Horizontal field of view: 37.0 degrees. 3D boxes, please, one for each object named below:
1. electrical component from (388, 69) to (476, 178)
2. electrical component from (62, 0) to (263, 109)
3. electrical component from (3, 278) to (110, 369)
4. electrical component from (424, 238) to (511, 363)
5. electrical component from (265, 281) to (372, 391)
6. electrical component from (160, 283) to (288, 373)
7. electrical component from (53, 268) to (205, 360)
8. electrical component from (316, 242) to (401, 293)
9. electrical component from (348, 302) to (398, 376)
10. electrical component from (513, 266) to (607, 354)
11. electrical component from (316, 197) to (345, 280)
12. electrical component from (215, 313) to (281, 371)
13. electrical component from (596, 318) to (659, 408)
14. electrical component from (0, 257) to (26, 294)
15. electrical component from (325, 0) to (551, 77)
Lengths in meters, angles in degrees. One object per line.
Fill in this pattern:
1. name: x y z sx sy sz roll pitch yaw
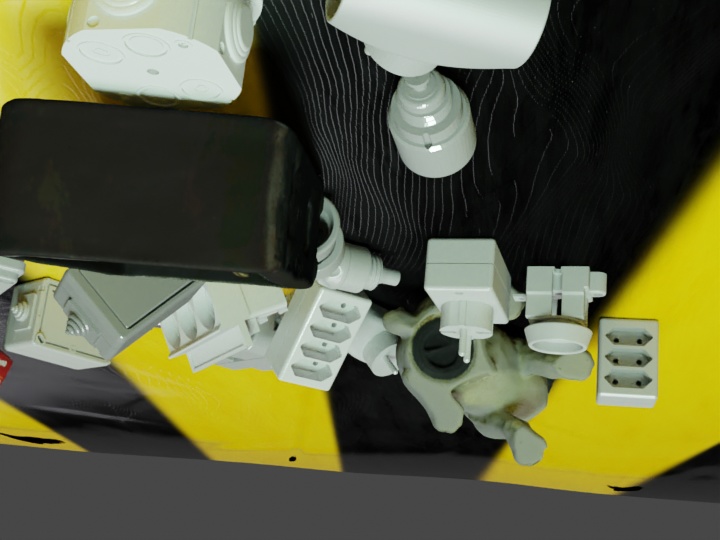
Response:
1. electrical component: 0.033 -0.075 0.517 0.040 0.040 0.078 2 161 13
2. electrical component: -0.082 -0.104 0.446 0.080 0.051 0.080 5 162 2
3. electrical component: -0.274 0.048 0.960 0.061 0.061 0.096 -11 156 41
4. electrical component: 0.076 0.027 0.759 0.047 0.075 0.083 0 161 16
5. electrical component: -0.040 0.038 0.854 0.047 0.083 0.075 17 -163 -30
6. electrical component: -0.109 0.029 0.834 0.063 0.078 0.121 -18 175 -30
7. electrical component: -0.162 0.013 0.739 0.061 0.096 0.061 51 148 0
8. electrical component: 0.000 0.000 0.769 0.061 0.035 0.035 13 161 -26
9. electrical component: 0.017 0.061 0.895 0.043 0.079 0.077 -48 140 13
10. electrical component: 0.144 0.029 0.780 0.066 0.055 0.048 0 161 17
11. electrical component: -0.033 -0.021 0.698 0.045 0.045 0.055 4 163 5
12. electrical component: -0.097 0.055 0.937 0.095 0.053 0.059 -12 155 43
13. electrical component: 0.223 0.082 0.902 0.047 0.065 0.076 2 162 11
14. electrical component: -0.303 -0.020 0.768 0.109 0.056 0.109 16 159 -29
15. electrical component: 0.024 -0.103 0.428 0.077 0.044 0.079 11 162 -15
